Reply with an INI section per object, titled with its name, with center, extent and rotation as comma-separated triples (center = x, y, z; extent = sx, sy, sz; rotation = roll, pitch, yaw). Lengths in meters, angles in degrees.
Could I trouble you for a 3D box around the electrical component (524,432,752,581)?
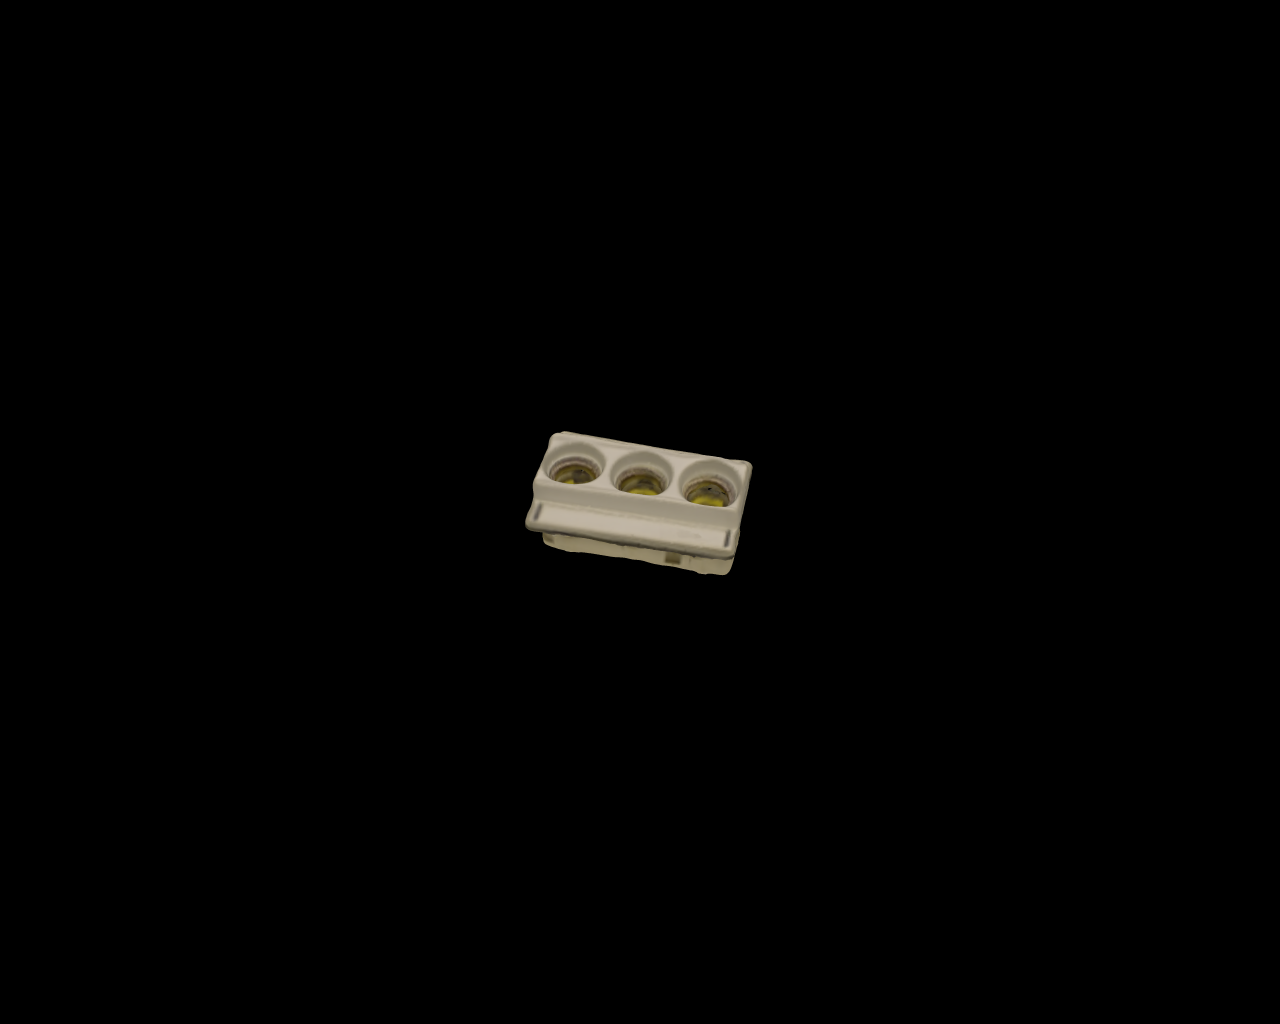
[electrical component]
center = 0.001, -0.003, 0.650
extent = 0.121, 0.079, 0.063
rotation = 9, -43, 8
